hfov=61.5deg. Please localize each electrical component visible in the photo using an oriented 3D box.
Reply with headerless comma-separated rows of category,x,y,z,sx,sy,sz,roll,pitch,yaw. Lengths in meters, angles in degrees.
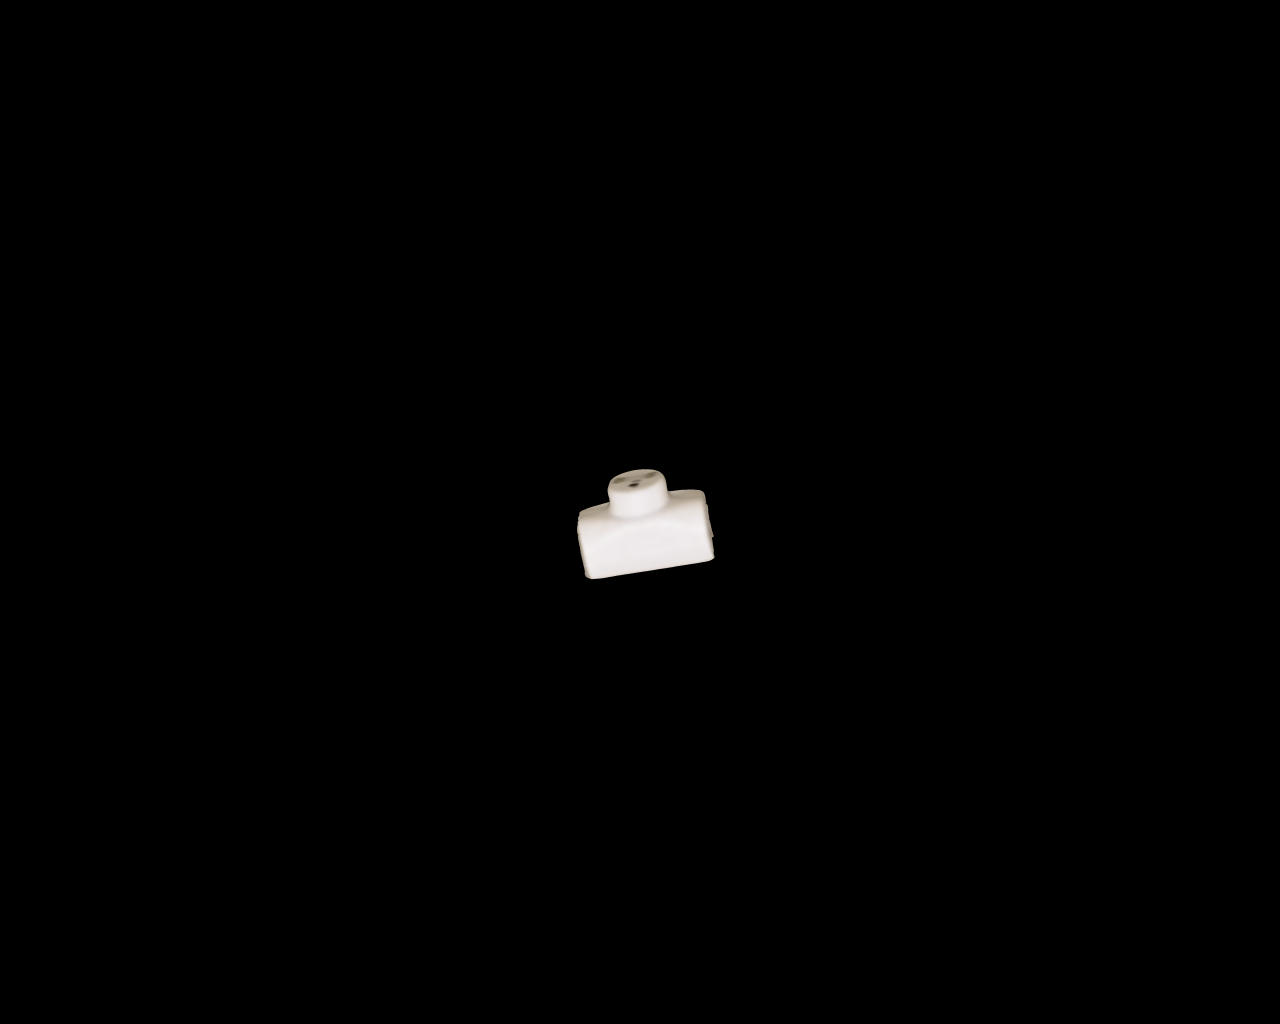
electrical component,0.001,-0.003,0.650,0.077,0.079,0.044,-10,20,3
